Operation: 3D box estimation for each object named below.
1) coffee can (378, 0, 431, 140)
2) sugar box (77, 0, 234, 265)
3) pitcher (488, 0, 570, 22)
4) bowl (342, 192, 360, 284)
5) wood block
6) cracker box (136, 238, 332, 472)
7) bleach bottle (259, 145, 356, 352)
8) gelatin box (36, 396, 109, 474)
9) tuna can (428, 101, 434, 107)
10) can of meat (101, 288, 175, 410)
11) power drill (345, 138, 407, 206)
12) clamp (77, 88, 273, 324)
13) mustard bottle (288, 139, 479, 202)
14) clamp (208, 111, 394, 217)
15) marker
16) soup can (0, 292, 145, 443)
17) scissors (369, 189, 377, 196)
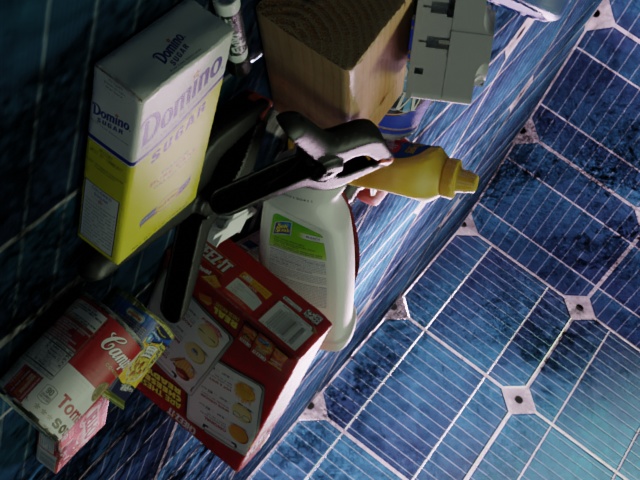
[{"bbox_3d":[0.078,-0.184,1.046,0.102,0.103,0.140,-43,165,-47],"label":"coffee can"},{"bbox_3d":[-0.113,-0.068,0.720,0.093,0.048,0.176,-46,169,-36],"label":"sugar box"},{"bbox_3d":[0.218,-0.337,0.989,0.145,0.149,0.243,-119,-128,-75],"label":"pitcher"},{"bbox_3d":[-0.016,-0.014,1.172,0.055,0.162,0.162,-17,-174,24],"label":"bowl"},{"bbox_3d":[0.015,-0.155,0.890,0.090,0.090,0.206,-53,170,-11],"label":"wood block"},{"bbox_3d":[-0.097,0.109,1.063,0.072,0.164,0.214,-41,164,-43],"label":"cracker box"},{"bbox_3d":[-0.007,0.001,1.017,0.251,0.102,0.068,95,10,-48],"label":"bleach bottle"},{"bbox_3d":[-0.238,0.177,1.031,0.073,0.030,0.089,-47,168,-36],"label":"gelatin box"},{"bbox_3d":[0.105,-0.175,1.163,0.086,0.034,0.086,-39,155,-22],"label":"tuna can"},{"bbox_3d":[-0.179,0.098,0.956,0.084,0.057,0.102,-53,170,-12],"label":"can of meat"},{"bbox_3d":[0.065,-0.098,1.416,0.184,0.057,0.187,-54,170,-1],"label":"power drill"},{"bbox_3d":[-0.102,-0.028,0.883,0.210,0.036,0.164,-55,157,-11],"label":"clamp"},{"bbox_3d":[0.068,-0.078,1.091,0.096,0.192,0.058,-33,135,-65],"label":"mustard bottle"},{"bbox_3d":[0.001,-0.071,0.859,0.171,0.039,0.120,-19,166,-37],"label":"clamp"},{"bbox_3d":[-0.062,-0.147,0.763,0.020,0.020,0.121,-51,170,-12],"label":"marker"},{"bbox_3d":[-0.198,0.101,0.844,0.102,0.068,0.068,-49,169,-19],"label":"soup can"},{"bbox_3d":[0.083,-0.113,1.281,0.096,0.016,0.201,-45,164,-3],"label":"scissors"}]
